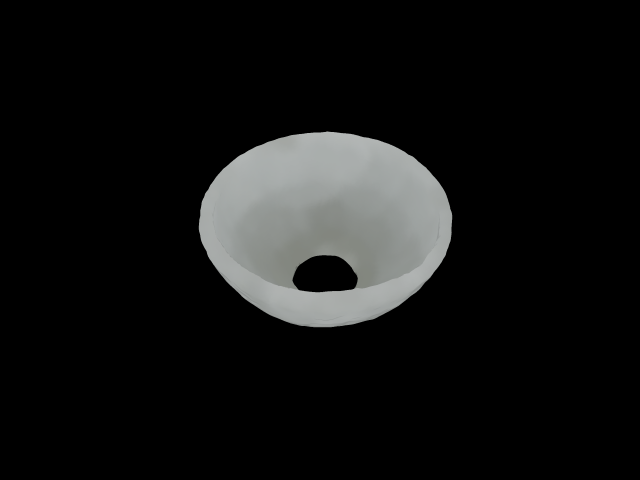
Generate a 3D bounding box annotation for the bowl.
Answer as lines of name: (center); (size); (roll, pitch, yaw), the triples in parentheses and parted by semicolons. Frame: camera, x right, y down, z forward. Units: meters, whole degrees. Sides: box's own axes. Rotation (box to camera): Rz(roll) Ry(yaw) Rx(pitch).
bowl: (0.004, 0.001, 0.400); (0.167, 0.075, 0.167); (0, 46, 0)
